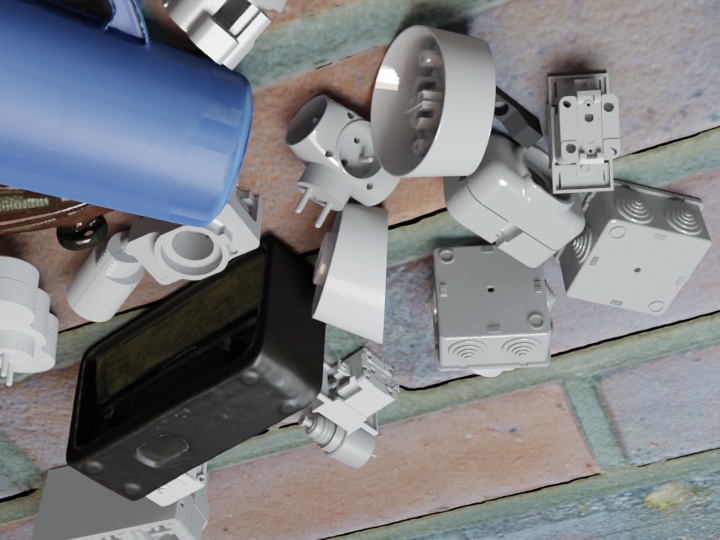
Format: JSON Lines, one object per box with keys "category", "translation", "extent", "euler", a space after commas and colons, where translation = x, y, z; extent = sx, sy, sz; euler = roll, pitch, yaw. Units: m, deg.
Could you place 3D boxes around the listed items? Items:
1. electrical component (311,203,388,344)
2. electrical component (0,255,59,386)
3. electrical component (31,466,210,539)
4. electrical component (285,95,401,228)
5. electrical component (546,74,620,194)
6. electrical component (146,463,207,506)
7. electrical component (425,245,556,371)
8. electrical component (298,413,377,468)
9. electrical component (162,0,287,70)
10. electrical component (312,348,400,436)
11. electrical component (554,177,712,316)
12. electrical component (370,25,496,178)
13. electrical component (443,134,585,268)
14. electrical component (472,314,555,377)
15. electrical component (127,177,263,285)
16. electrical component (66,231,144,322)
{"category": "electrical component", "translation": [0.000, 0.000, 0.805], "extent": [0.064, 0.099, 0.099], "euler": [15, 132, -6]}
{"category": "electrical component", "translation": [-0.273, 0.053, 0.844], "extent": [0.052, 0.073, 0.138], "euler": [0, 152, -5]}
{"category": "electrical component", "translation": [-0.226, 0.230, 1.029], "extent": [0.150, 0.089, 0.061], "euler": [-14, 132, 13]}
{"category": "electrical component", "translation": [-0.019, -0.068, 0.756], "extent": [0.077, 0.079, 0.044], "euler": [36, 164, -30]}
{"category": "electrical component", "translation": [0.151, -0.093, 0.729], "extent": [0.042, 0.064, 0.081], "euler": [-3, 92, 4]}
{"category": "electrical component", "translation": [-0.177, 0.164, 0.961], "extent": [0.061, 0.096, 0.062], "euler": [-30, 127, 26]}
{"category": "electrical component", "translation": [0.100, 0.027, 0.831], "extent": [0.100, 0.099, 0.048], "euler": [-3, 146, 3]}
{"category": "electrical component", "translation": [-0.022, 0.152, 0.989], "extent": [0.078, 0.040, 0.040], "euler": [29, 127, -24]}
{"category": "electrical component", "translation": [-0.082, -0.166, 0.665], "extent": [0.057, 0.078, 0.058], "euler": [-46, 121, 10]}
{"category": "electrical component", "translation": [-0.004, 0.105, 0.943], "extent": [0.064, 0.042, 0.081], "euler": [-35, 125, 26]}
{"category": "electrical component", "translation": [0.209, -0.015, 0.824], "extent": [0.100, 0.048, 0.099], "euler": [12, 133, -11]}
{"category": "electrical component", "translation": [0.049, -0.108, 0.704], "extent": [0.064, 0.099, 0.099], "euler": [4, 134, -12]}
{"category": "electrical component", "translation": [0.116, -0.052, 0.784], "extent": [0.095, 0.053, 0.059], "euler": [30, 127, -26]}
{"category": "electrical component", "translation": [0.120, 0.061, 0.900], "extent": [0.043, 0.043, 0.081], "euler": [24, 129, -21]}
{"category": "electrical component", "translation": [-0.123, -0.031, 0.803], "extent": [0.089, 0.055, 0.050], "euler": [-21, 130, 19]}
{"category": "electrical component", "translation": [-0.193, 0.000, 0.841], "extent": [0.043, 0.043, 0.081], "euler": [26, 128, -23]}
